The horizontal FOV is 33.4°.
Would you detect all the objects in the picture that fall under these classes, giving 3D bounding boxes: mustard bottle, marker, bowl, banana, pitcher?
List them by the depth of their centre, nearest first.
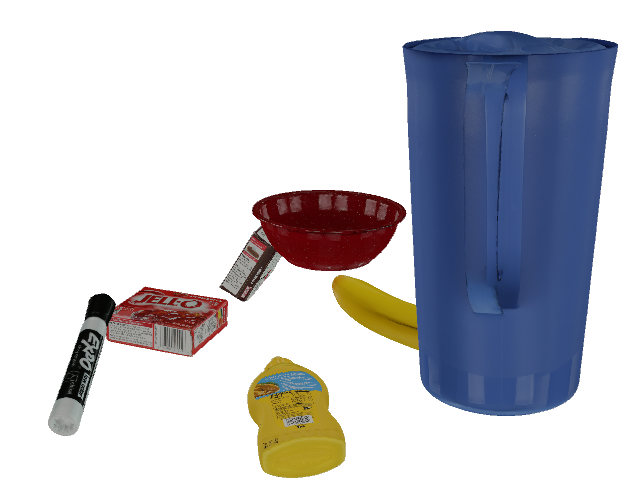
[{"bbox_3d":[0.117,-0.011,0.692,0.149,0.243,0.145,-9,17,-28],"label":"pitcher"},{"bbox_3d":[-0.154,0.077,0.697,0.020,0.020,0.121,0,37,4],"label":"marker"},{"bbox_3d":[0.085,0.070,0.920,0.198,0.037,0.069,15,14,26],"label":"banana"},{"bbox_3d":[0.009,-0.008,1.119,0.162,0.055,0.162,1,17,0],"label":"bowl"},{"bbox_3d":[-0.035,0.195,1.248,0.096,0.058,0.192,-8,29,-8],"label":"mustard bottle"}]

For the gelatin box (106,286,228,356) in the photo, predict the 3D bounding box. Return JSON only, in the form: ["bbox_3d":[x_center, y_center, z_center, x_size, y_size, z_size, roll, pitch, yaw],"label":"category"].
[{"bbox_3d":[-0.139,0.071,0.963,0.089,0.030,0.073,8,20,20],"label":"gelatin box"}]

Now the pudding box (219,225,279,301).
[{"bbox_3d":[-0.069,0.015,1.300,0.039,0.090,0.113,34,26,2],"label":"pudding box"}]
